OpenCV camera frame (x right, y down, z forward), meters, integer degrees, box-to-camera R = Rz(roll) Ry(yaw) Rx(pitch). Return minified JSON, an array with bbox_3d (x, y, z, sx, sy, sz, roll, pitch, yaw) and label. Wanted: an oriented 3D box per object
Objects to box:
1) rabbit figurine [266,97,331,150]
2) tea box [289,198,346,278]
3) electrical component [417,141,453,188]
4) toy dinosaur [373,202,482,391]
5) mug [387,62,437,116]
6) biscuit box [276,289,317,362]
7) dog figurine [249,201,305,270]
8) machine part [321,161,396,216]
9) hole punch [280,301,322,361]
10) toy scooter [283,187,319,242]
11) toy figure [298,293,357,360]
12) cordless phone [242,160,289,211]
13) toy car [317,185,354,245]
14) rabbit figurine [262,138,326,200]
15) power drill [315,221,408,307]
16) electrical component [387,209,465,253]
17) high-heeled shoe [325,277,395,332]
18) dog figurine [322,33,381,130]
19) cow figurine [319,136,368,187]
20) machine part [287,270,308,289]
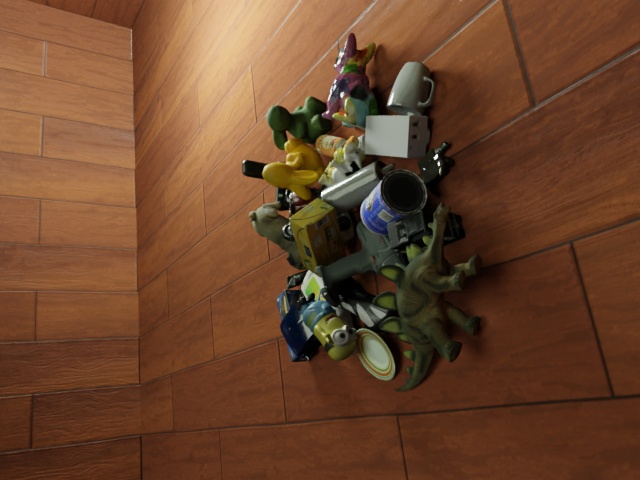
[{"bbox_3d":[-0.082,-0.335,1.516,0.159,0.170,0.121,-36,57,48],"label":"rabbit figurine"},{"bbox_3d":[-0.003,-0.004,1.308,0.068,0.098,0.169,33,149,39],"label":"tea box"},{"bbox_3d":[0.236,-0.151,1.133,0.102,0.045,0.078,-40,56,47],"label":"electrical component"},{"bbox_3d":[0.206,0.144,1.053,0.199,0.105,0.470,23,124,40],"label":"toy dinosaur"},{"bbox_3d":[0.206,-0.331,1.170,0.110,0.081,0.107,16,93,54],"label":"mug"},{"bbox_3d":[-0.067,0.241,1.526,0.063,0.059,0.203,-47,50,42],"label":"biscuit box"},{"bbox_3d":[-0.110,-0.005,1.529,0.191,0.172,0.121,-109,29,-42],"label":"dog figurine"},{"bbox_3d":[0.088,-0.120,1.285,0.243,0.079,0.079,-27,63,34],"label":"machine part"},{"bbox_3d":[-0.047,0.235,1.422,0.116,0.092,0.142,-41,60,6],"label":"hole punch"},{"bbox_3d":[-0.032,-0.082,1.488,0.135,0.075,0.184,-11,56,23],"label":"toy scooter"},{"bbox_3d":[0.018,0.207,1.289,0.180,0.082,0.089,42,155,34],"label":"toy figure"},{"bbox_3d":[-0.147,-0.163,1.582,0.089,0.184,0.146,0,86,52],"label":"cordless phone"},{"bbox_3d":[0.041,-0.079,1.408,0.073,0.056,0.202,-48,47,52],"label":"toy car"},{"bbox_3d":[-0.073,-0.177,1.450,0.162,0.173,0.121,45,132,22],"label":"rabbit figurine"},{"bbox_3d":[0.097,0.071,1.229,0.207,0.086,0.232,-36,47,20],"label":"power drill"},{"bbox_3d":[0.206,-0.014,1.099,0.134,0.115,0.058,-28,62,50],"label":"electrical component"},{"bbox_3d":[0.090,0.117,1.287,0.145,0.086,0.249,-52,53,41],"label":"high-heeled shoe"},{"bbox_3d":[0.092,-0.389,1.324,0.192,0.108,0.219,28,107,55],"label":"dog figurine"},{"bbox_3d":[0.072,-0.179,1.327,0.167,0.098,0.068,-49,10,54],"label":"cow figurine"},{"bbox_3d":[-0.053,0.108,1.518,0.039,0.084,0.139,64,152,0],"label":"machine part"}]
